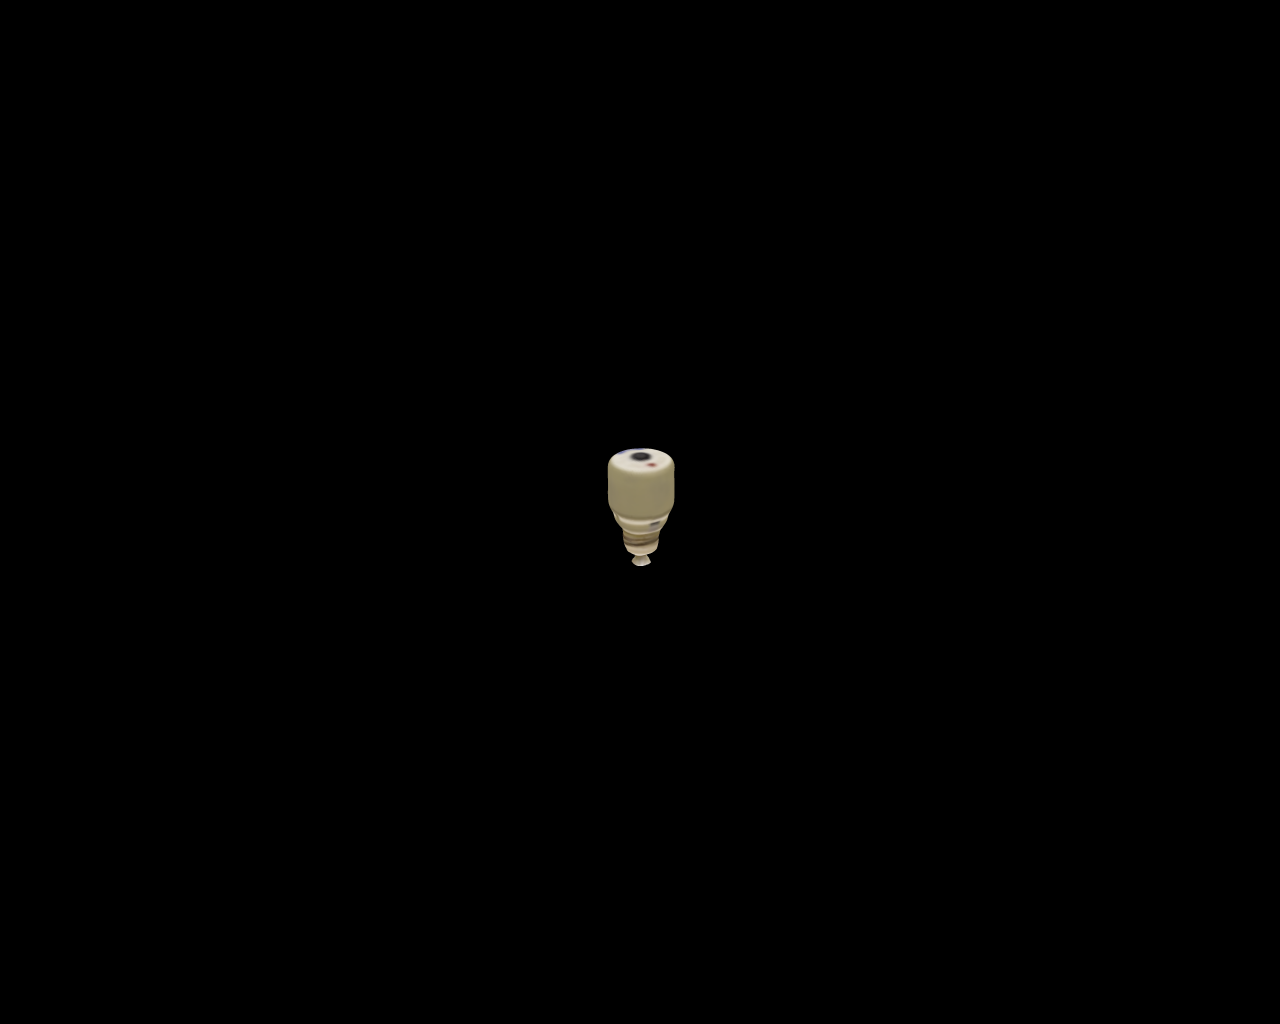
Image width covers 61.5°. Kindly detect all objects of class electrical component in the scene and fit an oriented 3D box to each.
[{"bbox_3d":[0.001,-0.003,0.650,0.040,0.078,0.040,0,27,0],"label":"electrical component"}]
